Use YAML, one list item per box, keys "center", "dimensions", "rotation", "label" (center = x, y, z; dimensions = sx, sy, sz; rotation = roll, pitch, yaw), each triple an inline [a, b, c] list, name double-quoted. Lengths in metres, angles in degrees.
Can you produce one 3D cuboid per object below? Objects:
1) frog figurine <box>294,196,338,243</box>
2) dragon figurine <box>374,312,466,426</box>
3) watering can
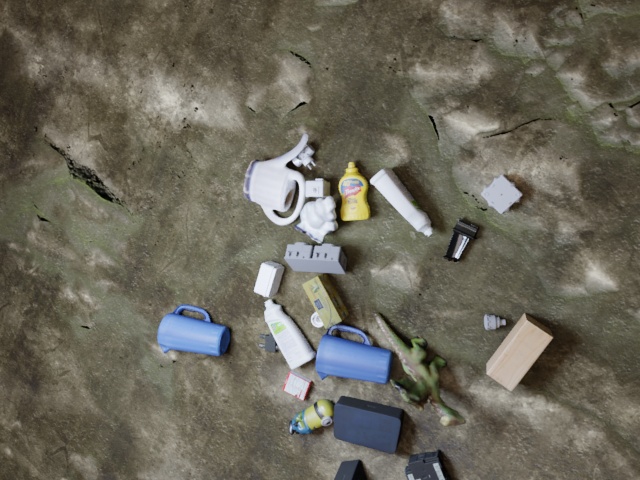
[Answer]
- center: [0.005, -0.086, 1.707]
  dimensions: [0.139, 0.123, 0.157]
  rotation: [43, 118, 29]
  label: "frog figurine"
- center: [0.285, 0.410, 1.593]
  dimensions: [0.412, 0.245, 0.120]
  rotation: [42, 112, 9]
  label: "dragon figurine"
- center: [-0.144, -0.219, 1.749]
  dimensions: [0.225, 0.105, 0.341]
  rotation: [18, 115, 16]
  label: "watering can"
